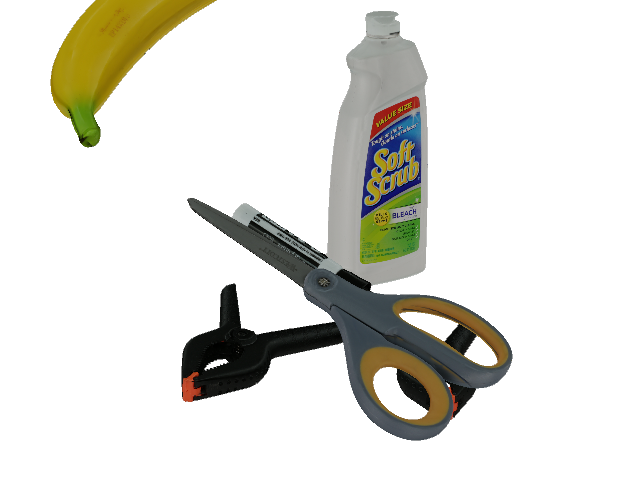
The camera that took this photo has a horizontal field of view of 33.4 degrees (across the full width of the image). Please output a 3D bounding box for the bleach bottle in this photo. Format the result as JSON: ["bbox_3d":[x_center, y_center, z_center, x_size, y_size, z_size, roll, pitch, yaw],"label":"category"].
[{"bbox_3d":[0.051,-0.086,1.000,0.102,0.251,0.068,-11,24,-22],"label":"bleach bottle"}]

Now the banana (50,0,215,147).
[{"bbox_3d":[-0.078,-0.121,0.562,0.070,0.197,0.037,31,-27,19],"label":"banana"}]

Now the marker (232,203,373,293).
[{"bbox_3d":[-0.013,0.010,0.759,0.121,0.020,0.020,32,14,23],"label":"marker"}]

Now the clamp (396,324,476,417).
[{"bbox_3d":[0.122,0.119,1.070,0.120,0.039,0.171,-10,30,-9],"label":"clamp"}]

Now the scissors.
[{"bbox_3d":[0.001,0.042,0.567,0.202,0.096,0.016,20,-41,10],"label":"scissors"}]

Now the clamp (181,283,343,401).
[{"bbox_3d":[-0.074,0.115,1.152,0.165,0.036,0.209,13,28,19],"label":"clamp"}]
